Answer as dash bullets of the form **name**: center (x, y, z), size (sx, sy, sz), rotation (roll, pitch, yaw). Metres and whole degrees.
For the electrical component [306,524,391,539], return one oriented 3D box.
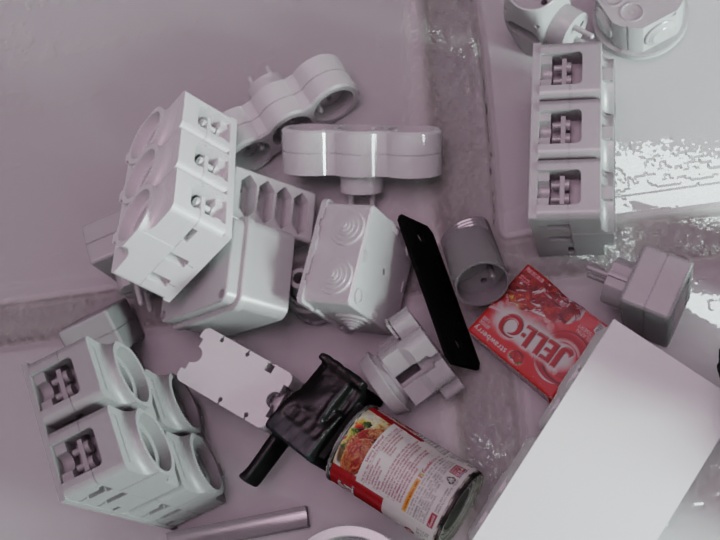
- **electrical component**: center (-0.003, 0.248, 0.802), size (0.108, 0.060, 0.108), rotation (-5, 70, 13)

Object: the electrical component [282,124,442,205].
- **electrical component**: center (0.001, -0.085, 0.923), size (0.138, 0.052, 0.073), rotation (3, 105, 12)

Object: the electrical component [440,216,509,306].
- **electrical component**: center (0.091, -0.013, 0.870), size (0.043, 0.043, 0.081), rotation (-21, 36, 7)

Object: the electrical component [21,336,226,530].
- **electrical component**: center (-0.170, 0.128, 0.821), size (0.060, 0.186, 0.105), rotation (-26, 67, 5)

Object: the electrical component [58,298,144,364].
- **electrical component**: center (-0.213, 0.072, 0.923), size (0.047, 0.065, 0.076), rotation (-25, 96, 5)

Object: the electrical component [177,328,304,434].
- **electrical component**: center (-0.094, 0.094, 0.883), size (0.089, 0.055, 0.050), rotation (27, 80, 22)

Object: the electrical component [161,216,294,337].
- **electrical component**: center (-0.111, 0.007, 0.887), size (0.113, 0.057, 0.078), rotation (-18, 61, 49)

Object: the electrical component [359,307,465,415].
- **electrical component**: center (0.037, 0.077, 0.850), size (0.057, 0.058, 0.078), rotation (-36, 99, 3)

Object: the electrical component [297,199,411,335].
- **electrical component**: center (0.000, 0.000, 0.869), size (0.048, 0.100, 0.099), rotation (5, 72, 30)

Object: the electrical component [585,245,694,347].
- **electrical component**: center (0.207, 0.014, 0.815), size (0.076, 0.083, 0.047), rotation (23, 79, 21)

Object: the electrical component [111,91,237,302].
- **electrical component**: center (-0.153, -0.064, 0.875), size (0.089, 0.062, 0.150), rotation (-42, 34, 31)

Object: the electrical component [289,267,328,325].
- **electrical component**: center (-0.042, 0.016, 0.893), size (0.048, 0.062, 0.048), rotation (-5, 70, 13)

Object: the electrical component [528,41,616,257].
- **electrical component**: center (0.172, -0.095, 0.859), size (0.062, 0.089, 0.150), rotation (0, 71, 15)

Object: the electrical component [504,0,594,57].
- **electrical component**: center (0.165, -0.209, 0.908), size (0.079, 0.077, 0.043), rotation (35, 83, 23)

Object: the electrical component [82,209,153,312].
- **electrical component**: center (-0.193, 0.000, 0.928), size (0.047, 0.083, 0.075), rotation (-22, 67, 7)

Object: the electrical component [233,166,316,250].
- **electrical component**: center (-0.094, -0.047, 0.928), size (0.076, 0.083, 0.047), rotation (-18, 61, 50)

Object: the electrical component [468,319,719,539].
- **electrical component**: center (0.172, 0.145, 0.776), size (0.105, 0.060, 0.186), rotation (34, 82, 5)

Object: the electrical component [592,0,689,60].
- **electrical component**: center (0.236, -0.223, 0.908), size (0.080, 0.051, 0.080), rotation (-5, 70, 13)

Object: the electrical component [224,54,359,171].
- **electrical component**: center (-0.077, -0.152, 0.966), size (0.138, 0.052, 0.073), rotation (-31, 66, 3)
